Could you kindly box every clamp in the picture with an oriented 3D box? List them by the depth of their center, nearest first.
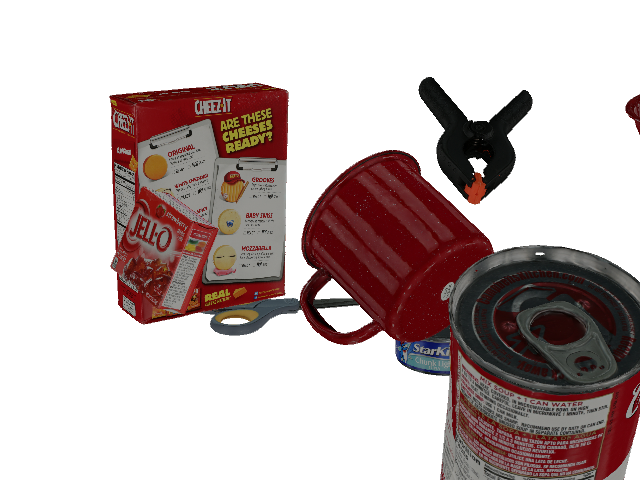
[{"bbox_3d":[0.149,-0.109,1.091,0.120,0.039,0.171,10,44,10],"label":"clamp"}]

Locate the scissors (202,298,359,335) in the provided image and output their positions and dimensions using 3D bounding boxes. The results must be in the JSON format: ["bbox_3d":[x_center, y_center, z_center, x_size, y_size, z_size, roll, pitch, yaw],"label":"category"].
[{"bbox_3d":[-0.041,0.082,1.196,0.201,0.016,0.096,4,24,-5],"label":"scissors"}]

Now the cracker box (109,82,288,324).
[{"bbox_3d":[-0.117,-0.040,1.043,0.163,0.214,0.072,-10,20,-33],"label":"cracker box"}]

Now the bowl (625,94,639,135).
[{"bbox_3d":[0.360,-0.097,0.970,0.162,0.055,0.162,-4,23,2],"label":"bowl"}]

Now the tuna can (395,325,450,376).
[{"bbox_3d":[0.106,0.085,0.909,0.086,0.034,0.086,-1,16,0],"label":"tuna can"}]

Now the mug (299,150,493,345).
[{"bbox_3d":[0.040,0.015,0.639,0.082,0.117,0.093,46,-4,32],"label":"mug"}]

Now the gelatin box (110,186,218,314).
[{"bbox_3d":[-0.124,0.006,0.837,0.030,0.073,0.089,16,11,-41],"label":"gelatin box"}]

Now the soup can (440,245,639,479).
[{"bbox_3d":[0.077,0.062,0.378,0.068,0.102,0.068,-1,39,1],"label":"soup can"}]
